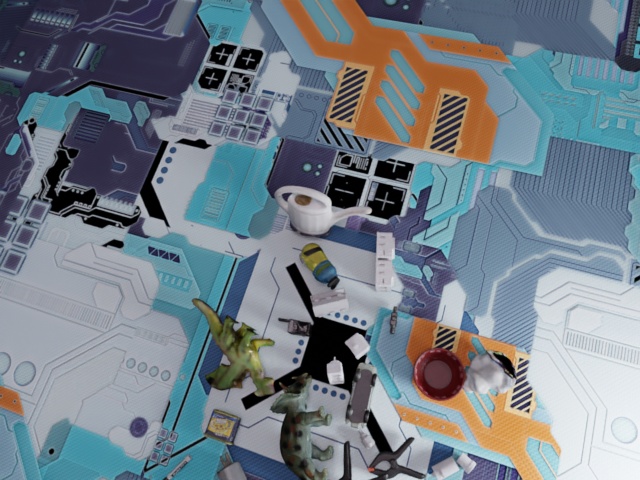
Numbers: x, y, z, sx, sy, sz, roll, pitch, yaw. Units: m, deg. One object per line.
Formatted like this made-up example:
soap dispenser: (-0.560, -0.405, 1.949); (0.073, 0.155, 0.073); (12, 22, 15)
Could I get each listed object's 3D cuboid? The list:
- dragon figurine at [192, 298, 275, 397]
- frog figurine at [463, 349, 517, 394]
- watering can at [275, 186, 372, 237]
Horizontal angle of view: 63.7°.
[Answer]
dragon figurine: (-0.309, 0.387, 1.736); (0.412, 0.121, 0.244); (25, 84, 17)
frog figurine: (0.529, 0.428, 1.618); (0.138, 0.124, 0.157); (41, 117, 10)
watering can: (0.005, -0.090, 1.795); (0.348, 0.219, 0.106); (16, 58, 12)
